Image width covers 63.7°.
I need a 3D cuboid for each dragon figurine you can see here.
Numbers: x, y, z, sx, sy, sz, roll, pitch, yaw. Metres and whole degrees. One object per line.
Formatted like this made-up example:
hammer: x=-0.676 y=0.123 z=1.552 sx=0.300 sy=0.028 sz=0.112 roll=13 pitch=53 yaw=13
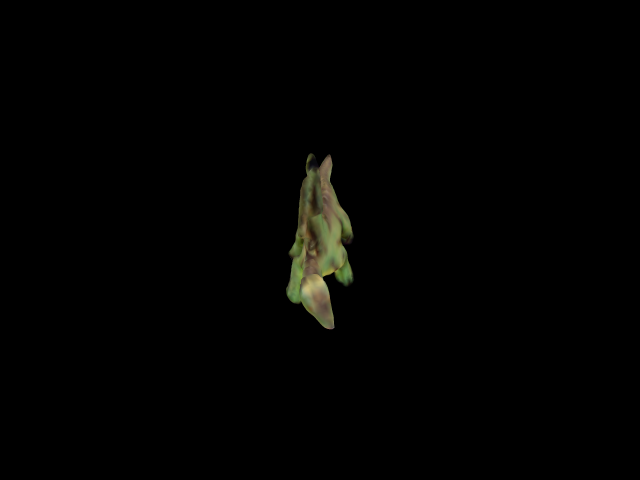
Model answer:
dragon figurine: x=0.003 y=-0.043 z=0.850 sx=0.122 sy=0.419 sz=0.237 roll=0 pitch=-31 yaw=0
